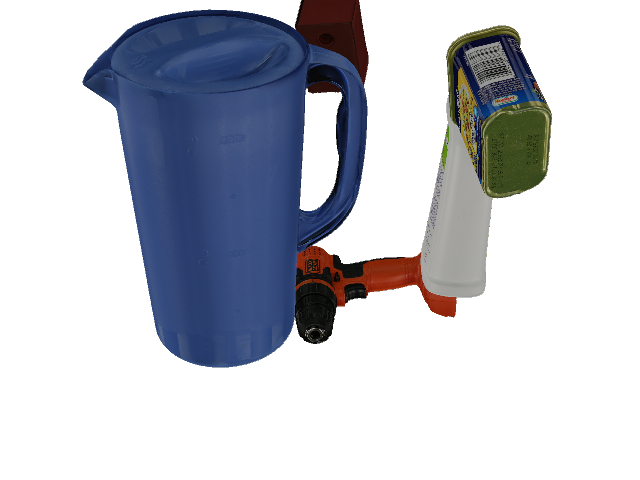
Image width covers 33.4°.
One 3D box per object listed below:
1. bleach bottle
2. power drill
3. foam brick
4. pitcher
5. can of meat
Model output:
[{"bbox_3d":[0.149,-0.073,1.088,0.068,0.251,0.102,4,30,-1],"label":"bleach bottle"},{"bbox_3d":[0.059,0.057,1.233,0.187,0.057,0.184,-2,28,-1],"label":"power drill"},{"bbox_3d":[0.011,-0.178,0.961,0.053,0.051,0.078,-1,-43,12],"label":"foam brick"},{"bbox_3d":[-0.063,-0.032,0.762,0.149,0.243,0.144,24,42,31],"label":"pitcher"},{"bbox_3d":[0.135,-0.094,0.803,0.057,0.084,0.102,-14,-37,0],"label":"can of meat"}]
